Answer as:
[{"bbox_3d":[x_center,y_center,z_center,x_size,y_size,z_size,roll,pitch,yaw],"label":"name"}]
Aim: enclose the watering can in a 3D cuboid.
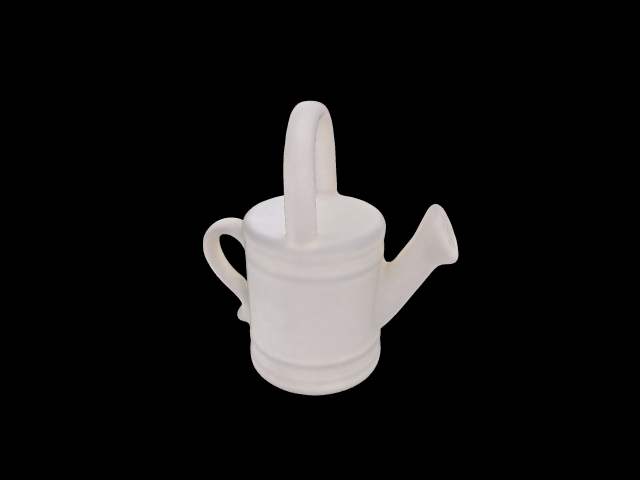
[{"bbox_3d":[0.004,0.000,0.402,0.173,0.194,0.100,-4,26,-8],"label":"watering can"}]
